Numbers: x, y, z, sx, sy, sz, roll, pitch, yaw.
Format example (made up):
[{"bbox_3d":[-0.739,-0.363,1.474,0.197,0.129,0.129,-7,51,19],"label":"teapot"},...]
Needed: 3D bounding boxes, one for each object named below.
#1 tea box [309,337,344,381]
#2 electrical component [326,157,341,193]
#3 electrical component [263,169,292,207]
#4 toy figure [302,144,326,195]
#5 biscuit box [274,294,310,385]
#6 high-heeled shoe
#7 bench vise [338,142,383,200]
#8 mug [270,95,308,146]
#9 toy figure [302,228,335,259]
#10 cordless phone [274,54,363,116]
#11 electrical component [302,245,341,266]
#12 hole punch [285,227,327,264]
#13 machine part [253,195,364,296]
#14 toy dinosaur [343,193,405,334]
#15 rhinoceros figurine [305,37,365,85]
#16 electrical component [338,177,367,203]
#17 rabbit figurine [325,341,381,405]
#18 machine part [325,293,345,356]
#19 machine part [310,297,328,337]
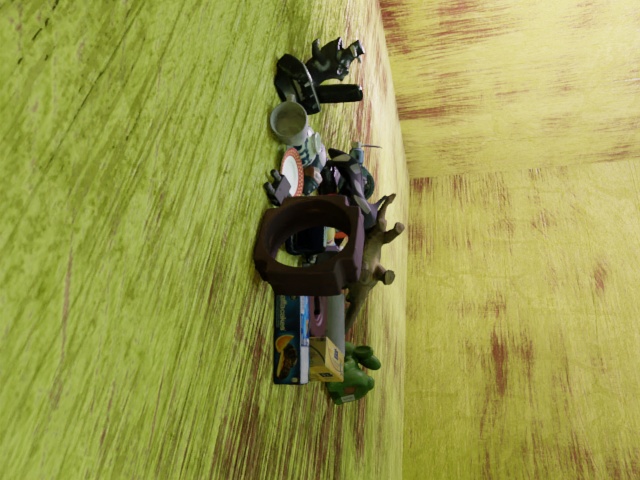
[{"bbox_3d":[-0.009,0.276,1.232,0.169,0.098,0.068,57,33,-58],"label":"tea box"},{"bbox_3d":[0.032,-0.196,1.572,0.119,0.048,0.074,-72,155,-48],"label":"electrical component"},{"bbox_3d":[-0.087,-0.103,1.138,0.093,0.021,0.063,58,46,-49],"label":"electrical component"},{"bbox_3d":[-0.019,-0.181,1.374,0.064,0.058,0.154,26,56,-28],"label":"toy figure"},{"bbox_3d":[-0.060,0.199,1.127,0.059,0.063,0.202,34,54,-70],"label":"biscuit box"},{"bbox_3d":[0.069,-0.136,1.466,0.145,0.249,0.086,-40,161,-16],"label":"high-heeled shoe"},{"bbox_3d":[0.125,-0.213,1.742,0.241,0.129,0.223,-117,-138,-83],"label":"bench vise"},{"bbox_3d":[-0.065,-0.258,1.189,0.107,0.081,0.109,71,14,-78],"label":"mug"},{"bbox_3d":[-0.005,-0.003,1.329,0.082,0.089,0.180,-55,153,-59],"label":"toy figure"},{"bbox_3d":[0.000,-0.355,1.230,0.146,0.184,0.089,66,30,-53],"label":"cordless phone"},{"bbox_3d":[0.014,0.043,1.279,0.045,0.102,0.078,-109,-150,-58],"label":"electrical component"},{"bbox_3d":[-0.045,-0.022,1.213,0.116,0.092,0.142,156,-66,-67],"label":"hole punch"},{"bbox_3d":[-0.017,0.010,1.054,0.087,0.202,0.201,73,20,-47],"label":"machine part"},{"bbox_3d":[0.124,0.084,1.509,0.199,0.105,0.471,-2,-113,70],"label":"toy dinosaur"},{"bbox_3d":[0.017,-0.431,1.317,0.112,0.190,0.073,62,12,12],"label":"rhinoceros figurine"},{"bbox_3d":[0.083,-0.136,1.588,0.115,0.058,0.134,-64,-178,-29],"label":"electrical component"},{"bbox_3d":[0.083,0.346,1.503,0.170,0.159,0.121,-99,164,-49],"label":"rabbit figurine"},{"bbox_3d":[0.027,0.224,1.411,0.079,0.079,0.243,33,56,-71],"label":"machine part"},{"bbox_3d":[-0.025,0.160,1.275,0.179,0.056,0.179,-2,90,-75],"label":"machine part"}]
